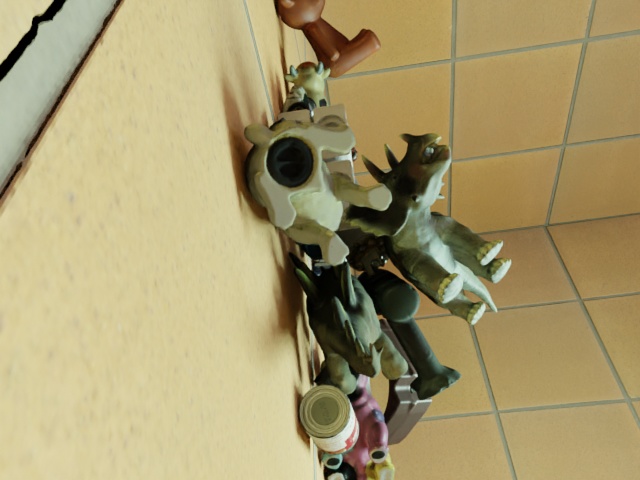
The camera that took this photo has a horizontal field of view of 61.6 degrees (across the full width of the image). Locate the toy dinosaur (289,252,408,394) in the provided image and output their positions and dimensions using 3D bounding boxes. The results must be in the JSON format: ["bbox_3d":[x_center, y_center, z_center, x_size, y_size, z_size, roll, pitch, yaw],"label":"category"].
[{"bbox_3d":[0.030,0.105,0.725,0.198,0.105,0.472,65,-7,-15],"label":"toy dinosaur"}]

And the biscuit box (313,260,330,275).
[{"bbox_3d":[0.030,0.120,1.114,0.059,0.063,0.202,-89,170,-51],"label":"biscuit box"}]

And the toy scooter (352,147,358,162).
[{"bbox_3d":[0.032,-0.191,1.217,0.075,0.135,0.183,-55,158,-13],"label":"toy scooter"}]

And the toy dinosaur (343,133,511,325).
[{"bbox_3d":[0.152,0.013,0.753,0.192,0.131,0.404,41,-5,30],"label":"toy dinosaur"}]

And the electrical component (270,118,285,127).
[{"bbox_3d":[-0.047,-0.117,0.719,0.078,0.045,0.102,49,16,-22],"label":"electrical component"}]

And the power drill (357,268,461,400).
[{"bbox_3d":[0.132,0.137,0.851,0.232,0.086,0.207,125,-58,-84],"label":"power drill"}]

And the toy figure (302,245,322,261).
[{"bbox_3d":[-0.004,-0.002,0.967,0.064,0.058,0.154,-59,-176,11],"label":"toy figure"}]

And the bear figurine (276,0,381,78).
[{"bbox_3d":[0.009,-0.414,1.022,0.195,0.132,0.120,54,10,-17],"label":"bear figurine"}]

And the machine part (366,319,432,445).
[{"bbox_3d":[0.110,0.265,1.012,0.201,0.087,0.201,-66,-146,31],"label":"machine part"}]

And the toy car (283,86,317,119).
[{"bbox_3d":[-0.028,-0.162,0.924,0.073,0.056,0.201,-70,152,-65],"label":"toy car"}]

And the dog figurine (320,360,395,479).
[{"bbox_3d":[0.055,0.295,0.909,0.219,0.109,0.191,-95,175,-53],"label":"dog figurine"}]

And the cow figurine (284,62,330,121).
[{"bbox_3d":[-0.019,-0.247,1.012,0.127,0.086,0.195,88,-3,-74],"label":"cow figurine"}]

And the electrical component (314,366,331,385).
[{"bbox_3d":[0.016,0.212,0.841,0.021,0.094,0.063,43,-23,-5],"label":"electrical component"}]

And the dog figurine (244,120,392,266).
[{"bbox_3d":[-0.036,-0.060,0.603,0.172,0.121,0.191,56,-16,-19],"label":"dog figurine"}]

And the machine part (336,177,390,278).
[{"bbox_3d":[0.056,-0.031,0.875,0.243,0.079,0.079,-111,-173,-49],"label":"machine part"}]
